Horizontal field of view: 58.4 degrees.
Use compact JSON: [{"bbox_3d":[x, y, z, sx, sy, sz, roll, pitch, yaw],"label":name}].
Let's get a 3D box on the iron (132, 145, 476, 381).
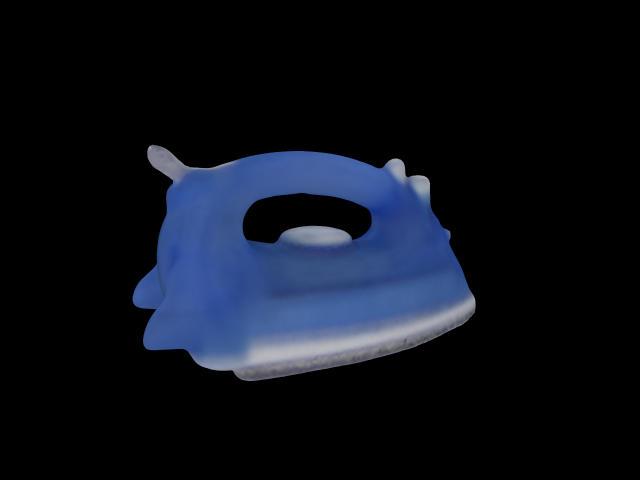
[{"bbox_3d":[0.004,0.001,0.400,0.259,0.141,0.118,-6,15,-22],"label":"iron"}]
